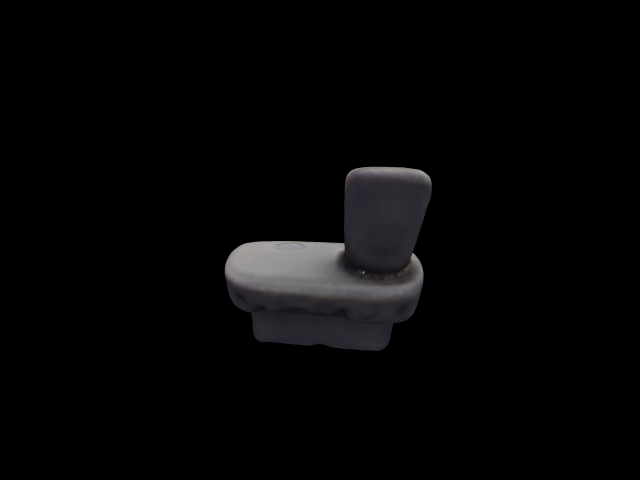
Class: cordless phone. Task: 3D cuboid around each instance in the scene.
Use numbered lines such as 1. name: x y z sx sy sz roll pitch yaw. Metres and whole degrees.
1. cordless phone: 0.004 0.001 0.400 0.147 0.185 0.094 0 58 0
